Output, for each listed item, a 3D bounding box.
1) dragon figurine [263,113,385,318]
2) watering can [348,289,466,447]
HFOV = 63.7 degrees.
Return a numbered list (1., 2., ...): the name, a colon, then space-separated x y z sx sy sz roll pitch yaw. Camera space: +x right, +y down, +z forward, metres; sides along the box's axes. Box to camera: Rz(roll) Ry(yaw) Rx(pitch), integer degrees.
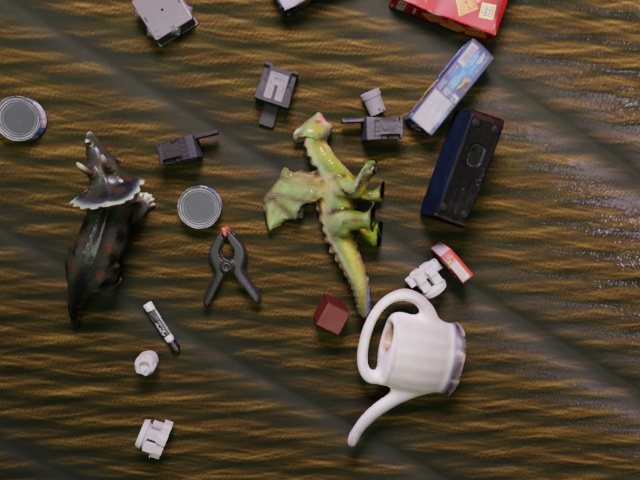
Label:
1. dragon figurine: 0.003 -0.053 1.048 0.243 0.122 0.409 6 95 13
2. watering can: 0.180 0.276 1.077 0.224 0.104 0.346 11 95 -6
